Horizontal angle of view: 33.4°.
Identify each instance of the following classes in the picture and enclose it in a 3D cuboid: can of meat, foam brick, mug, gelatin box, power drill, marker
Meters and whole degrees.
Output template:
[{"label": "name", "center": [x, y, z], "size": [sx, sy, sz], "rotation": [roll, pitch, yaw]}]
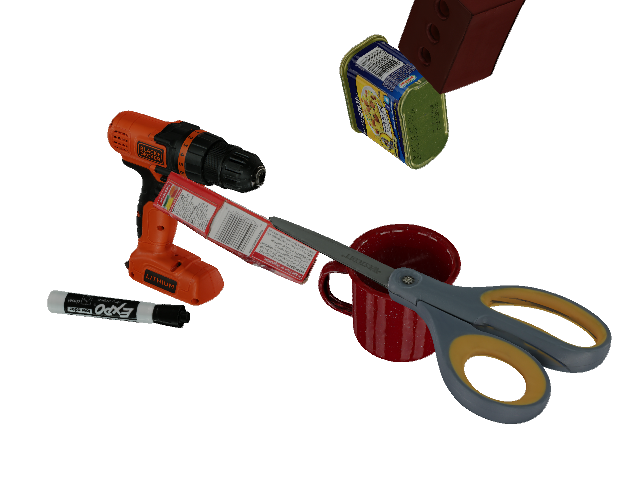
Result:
[{"label": "can of meat", "center": [0.070, -0.126, 0.982], "size": [0.057, 0.102, 0.084], "rotation": [-35, 51, -17]}, {"label": "foam brick", "center": [0.096, -0.149, 0.731], "size": [0.051, 0.053, 0.078], "rotation": [-26, -27, -28]}, {"label": "mug", "center": [0.055, 0.045, 0.887], "size": [0.117, 0.081, 0.093], "rotation": [6, 41, 9]}, {"label": "gelatin box", "center": [-0.055, -0.008, 0.699], "size": [0.089, 0.030, 0.073], "rotation": [28, 0, -40]}, {"label": "power drill", "center": [-0.137, -0.030, 1.097], "size": [0.185, 0.188, 0.057], "rotation": [21, 33, 28]}, {"label": "marker", "center": [-0.165, 0.056, 0.874], "size": [0.121, 0.020, 0.020], "rotation": [6, 1, 13]}]

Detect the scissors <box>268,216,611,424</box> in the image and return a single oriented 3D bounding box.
[{"label": "scissors", "center": [0.045, 0.038, 0.552], "size": [0.202, 0.016, 0.096], "rotation": [14, 43, 19]}]
